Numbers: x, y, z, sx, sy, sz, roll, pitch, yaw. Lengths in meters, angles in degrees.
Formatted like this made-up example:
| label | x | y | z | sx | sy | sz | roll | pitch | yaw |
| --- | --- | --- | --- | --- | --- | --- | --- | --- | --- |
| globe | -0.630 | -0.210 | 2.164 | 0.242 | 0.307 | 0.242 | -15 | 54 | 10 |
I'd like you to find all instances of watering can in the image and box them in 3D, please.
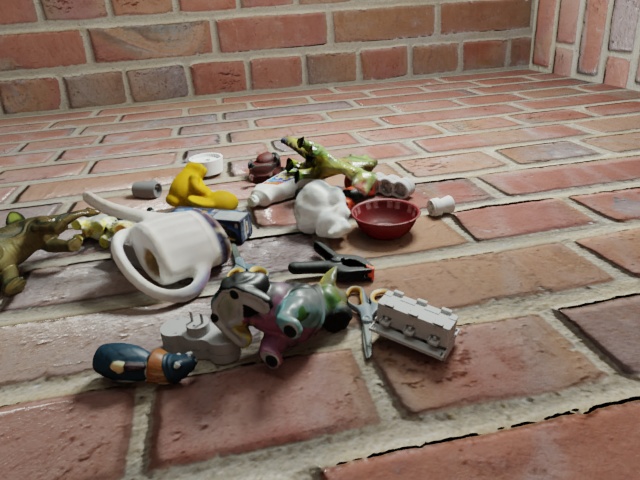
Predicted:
| label | x | y | z | sx | sy | sz | roll | pitch | yaw |
| --- | --- | --- | --- | --- | --- | --- | --- | --- | --- |
| watering can | -0.329 | -0.013 | 1.068 | 0.226 | 0.101 | 0.352 | -19 | 55 | -40 |

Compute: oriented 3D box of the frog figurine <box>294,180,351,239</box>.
| label | x | y | z | sx | sy | sz | roll | pitch | yaw |
| --- | --- | --- | --- | --- | --- | --- | --- | --- | --- |
| frog figurine | 0.004 | -0.060 | 1.192 | 0.136 | 0.121 | 0.163 | -33 | 30 | 15 |

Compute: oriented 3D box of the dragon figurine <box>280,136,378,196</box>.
| label | x | y | z | sx | sy | sz | roll | pitch | yaw |
| --- | --- | --- | --- | --- | --- | --- | --- | --- | --- |
| dragon figurine | 0.040 | -0.220 | 1.438 | 0.242 | 0.120 | 0.418 | 6 | 25 | -19 |
